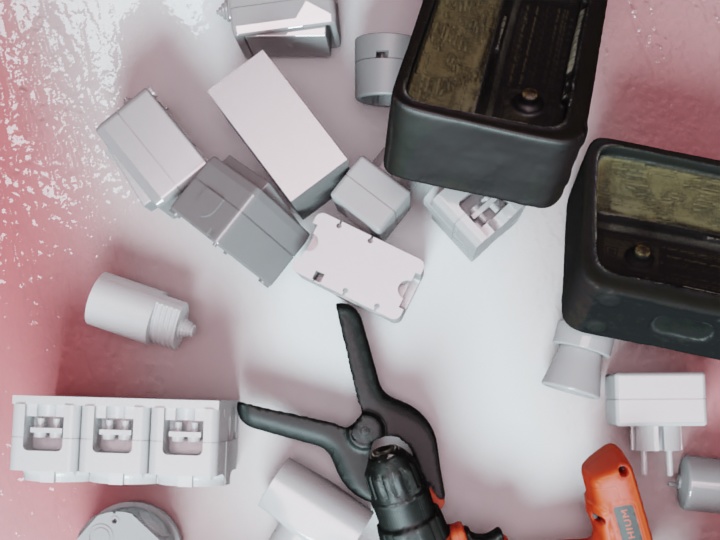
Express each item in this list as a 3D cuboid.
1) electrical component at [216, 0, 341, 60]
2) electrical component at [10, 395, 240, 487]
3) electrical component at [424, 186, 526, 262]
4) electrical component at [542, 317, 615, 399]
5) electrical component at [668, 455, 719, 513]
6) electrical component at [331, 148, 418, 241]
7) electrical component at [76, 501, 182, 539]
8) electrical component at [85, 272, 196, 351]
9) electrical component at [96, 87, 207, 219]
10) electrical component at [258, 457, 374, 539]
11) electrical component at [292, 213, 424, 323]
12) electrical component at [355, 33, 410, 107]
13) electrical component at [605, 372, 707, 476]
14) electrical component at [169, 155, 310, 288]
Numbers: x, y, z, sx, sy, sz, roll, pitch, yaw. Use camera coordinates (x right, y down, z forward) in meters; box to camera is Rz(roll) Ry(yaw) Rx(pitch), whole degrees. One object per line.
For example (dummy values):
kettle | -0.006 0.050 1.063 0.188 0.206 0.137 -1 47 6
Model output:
electrical component | -0.065 -0.200 0.848 0.096 0.061 0.061 -7 83 2
electrical component | -0.172 0.126 0.801 0.150 0.089 0.061 1 83 3
electrical component | 0.085 -0.048 0.808 0.050 0.089 0.055 -42 83 -2
electrical component | 0.166 0.065 0.812 0.045 0.045 0.055 16 83 5
electrical component | 0.271 0.160 0.797 0.078 0.040 0.040 5 84 4
electrical component | 0.021 -0.068 0.826 0.047 0.065 0.076 38 87 7
electrical component | -0.177 0.217 0.810 0.080 0.051 0.080 0 83 3
electrical component | -0.167 0.035 0.835 0.081 0.043 0.043 18 85 5
electrical component | -0.162 -0.093 0.841 0.061 0.061 0.096 -39 83 -2
electrical component | -0.043 0.195 0.809 0.077 0.044 0.079 32 86 6
electrical component | 0.000 0.000 0.824 0.089 0.055 0.050 26 86 6
electrical component | 0.022 -0.155 0.843 0.055 0.055 0.047 3 87 4
electrical component | 0.220 0.115 0.802 0.066 0.047 0.076 -1 83 3
electrical component | -0.084 -0.036 0.818 0.062 0.096 0.061 36 86 36
